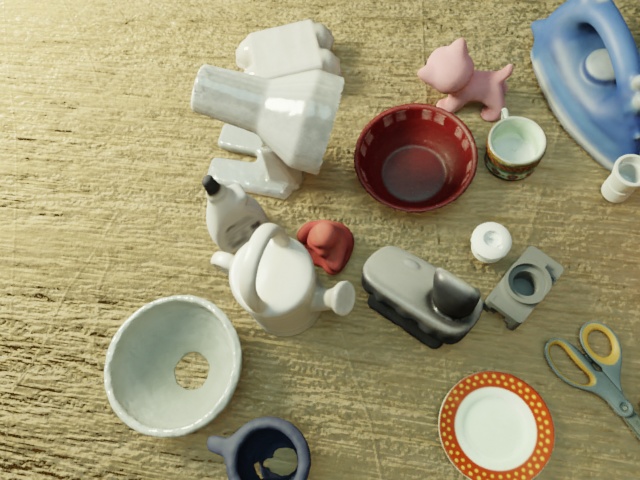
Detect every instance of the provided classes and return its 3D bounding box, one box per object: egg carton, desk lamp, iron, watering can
[{"bbox_3d":[-0.047,-0.260,0.844,0.150,0.069,0.107,-14,69,1],"label":"egg carton"},{"bbox_3d":[-0.065,-0.135,0.723,0.203,0.214,0.118,10,71,10],"label":"desk lamp"},{"bbox_3d":[0.374,-0.220,0.744,0.118,0.141,0.258,-16,69,1],"label":"iron"},{"bbox_3d":[-0.046,0.044,0.665,0.172,0.194,0.101,-4,69,5],"label":"watering can"}]

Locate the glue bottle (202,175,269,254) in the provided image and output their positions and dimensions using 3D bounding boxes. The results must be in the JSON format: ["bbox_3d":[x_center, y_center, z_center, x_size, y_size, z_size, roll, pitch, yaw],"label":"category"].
[{"bbox_3d":[-0.115,-0.039,0.714,0.078,0.173,0.037,-33,70,-6],"label":"glue bottle"}]

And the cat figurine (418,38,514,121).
[{"bbox_3d":[0.197,-0.223,0.778,0.127,0.118,0.067,6,71,9],"label":"cat figurine"}]

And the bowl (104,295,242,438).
[{"bbox_3d":[-0.169,0.156,0.701,0.167,0.075,0.167,-2,70,6],"label":"bowl"}]

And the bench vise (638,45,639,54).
[{"bbox_3d":[0.498,-0.311,0.722,0.121,0.220,0.207,21,73,13],"label":"bench vise"}]

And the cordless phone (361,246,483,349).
[{"bbox_3d":[0.118,0.047,0.651,0.147,0.185,0.094,29,75,16],"label":"cordless phone"}]

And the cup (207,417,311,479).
[{"bbox_3d":[-0.064,0.246,0.646,0.117,0.095,0.092,13,72,11],"label":"cup"}]

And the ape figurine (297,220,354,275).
[{"bbox_3d":[0.007,0.003,0.729,0.076,0.092,0.077,-22,69,-2],"label":"ape figurine"}]
